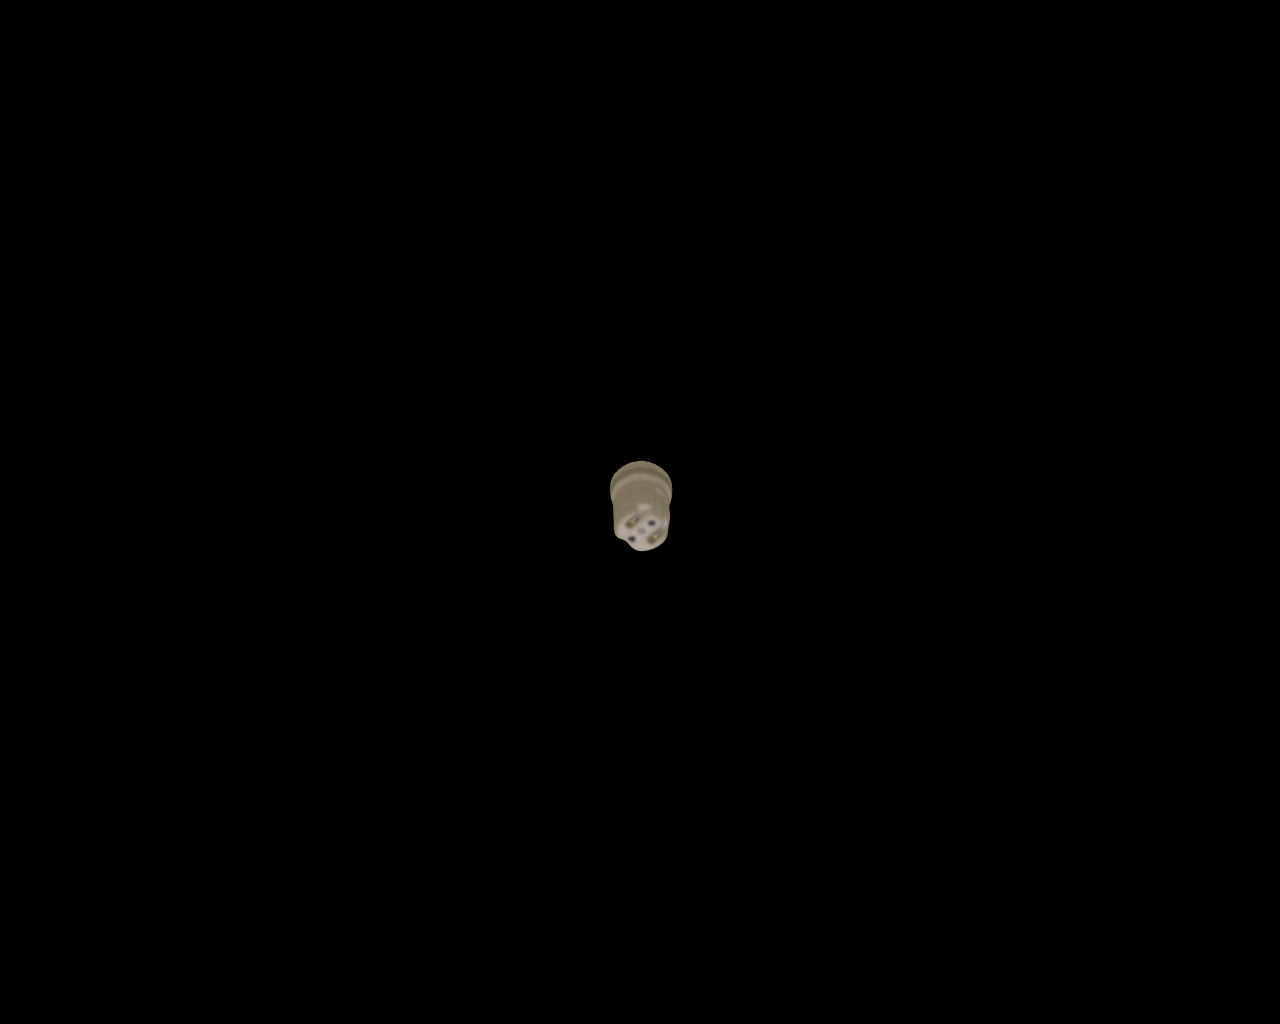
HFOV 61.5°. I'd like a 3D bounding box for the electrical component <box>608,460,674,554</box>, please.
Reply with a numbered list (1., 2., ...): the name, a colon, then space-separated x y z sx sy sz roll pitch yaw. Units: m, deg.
1. electrical component: 0.001 -0.003 0.650 0.040 0.040 0.046 0 41 0
